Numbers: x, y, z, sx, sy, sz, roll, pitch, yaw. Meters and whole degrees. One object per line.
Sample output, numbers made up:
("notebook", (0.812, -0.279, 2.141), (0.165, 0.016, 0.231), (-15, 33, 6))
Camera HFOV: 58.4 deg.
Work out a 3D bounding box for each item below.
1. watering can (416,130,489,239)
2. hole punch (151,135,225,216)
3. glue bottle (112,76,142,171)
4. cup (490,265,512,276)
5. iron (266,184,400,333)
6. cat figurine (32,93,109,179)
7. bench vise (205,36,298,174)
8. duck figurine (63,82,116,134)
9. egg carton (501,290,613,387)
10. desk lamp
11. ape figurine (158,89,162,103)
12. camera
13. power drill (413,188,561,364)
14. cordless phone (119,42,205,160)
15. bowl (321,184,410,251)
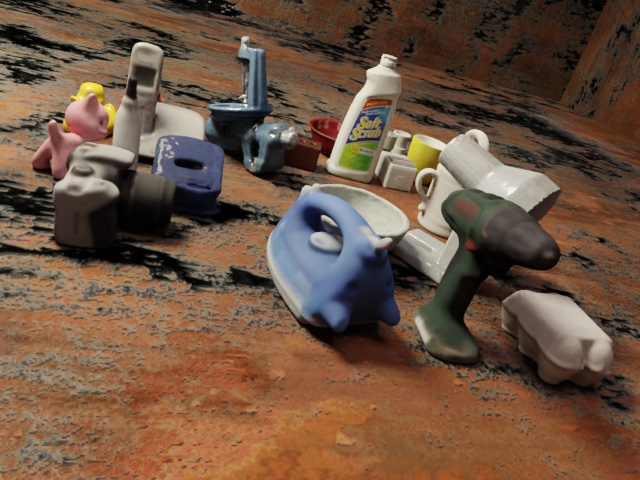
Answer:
("watering can", (0.263, -0.106, 1.045), (0.173, 0.194, 0.100), (-1, 32, -33))
("hole punch", (-0.197, -0.098, 0.862), (0.109, 0.091, 0.101), (9, 27, -17))
("glue bottle", (-0.277, -0.149, 0.818), (0.037, 0.173, 0.078), (4, 29, -25))
("cup", (0.315, 0.017, 0.948), (0.117, 0.095, 0.092), (32, 30, 28))
("iron", (0.007, 0.003, 0.734), (0.119, 0.141, 0.257), (-1, 32, -33))
("cat figurine", (-0.365, -0.166, 0.860), (0.067, 0.118, 0.128), (22, 26, 9))
("bench vise", (-0.112, -0.248, 1.061), (0.207, 0.220, 0.122), (23, 27, 12))
("duck figurine", (-0.400, -0.234, 1.009), (0.077, 0.086, 0.105), (25, 27, 15))
("egg carton", (0.312, 0.127, 0.762), (0.107, 0.069, 0.150), (7, 28, -20))
("desk lamp", (0.226, -0.036, 0.863), (0.202, 0.213, 0.118), (34, 31, 31))
("ape figurine", (-0.324, -0.250, 1.079), (0.078, 0.092, 0.076), (0, 31, -31))
("camera", (-0.258, -0.061, 0.741), (0.137, 0.101, 0.143), (10, 27, -14))
("power drill", (0.190, 0.041, 0.696), (0.076, 0.208, 0.229), (10, 27, -14))
("cordless phone", (-0.263, -0.228, 0.968), (0.148, 0.185, 0.094), (6, 28, -21))
("bowl", (0.048, -0.018, 0.877), (0.167, 0.075, 0.167), (14, 26, -7))
